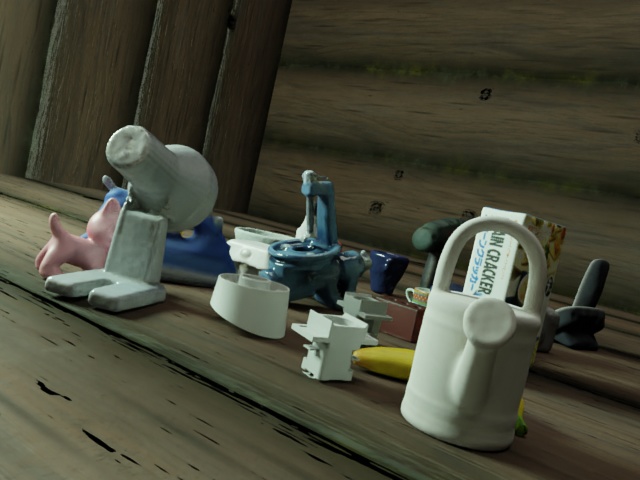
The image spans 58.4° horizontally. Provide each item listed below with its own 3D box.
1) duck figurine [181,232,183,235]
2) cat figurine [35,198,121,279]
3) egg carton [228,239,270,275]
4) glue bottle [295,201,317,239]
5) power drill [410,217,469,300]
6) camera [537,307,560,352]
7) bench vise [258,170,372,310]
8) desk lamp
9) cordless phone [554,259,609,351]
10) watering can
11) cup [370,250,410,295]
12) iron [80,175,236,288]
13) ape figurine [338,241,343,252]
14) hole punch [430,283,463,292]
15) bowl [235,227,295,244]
[{"bbox_3d":[-0.285,-0.001,1.079,0.078,0.086,0.104,11,4,-25],"label":"duck figurine"},{"bbox_3d":[-0.309,-0.004,0.782,0.128,0.118,0.067,10,5,-40],"label":"cat figurine"},{"bbox_3d":[-0.119,0.043,1.114,0.149,0.069,0.107,15,4,29],"label":"egg carton"},{"bbox_3d":[-0.030,0.006,1.169,0.037,0.173,0.078,10,4,-30],"label":"glue bottle"},{"bbox_3d":[0.272,0.047,1.286,0.075,0.208,0.230,15,4,37],"label":"power drill"},{"bbox_3d":[0.334,0.132,1.035,0.143,0.101,0.136,11,4,-26],"label":"camera"},{"bbox_3d":[0.000,0.001,0.968,0.121,0.220,0.208,15,4,35],"label":"bench vise"},{"bbox_3d":[-0.225,-0.031,0.734,0.117,0.213,0.203,13,4,10],"label":"desk lamp"},{"bbox_3d":[0.523,0.123,1.167,0.148,0.185,0.093,10,5,-39],"label":"cordless phone"},{"bbox_3d":[0.143,0.075,0.503,0.101,0.194,0.172,12,4,-9],"label":"watering can"},{"bbox_3d":[0.150,0.078,1.296,0.091,0.095,0.118,13,4,4],"label":"cup"},{"bbox_3d":[-0.244,-0.011,0.928,0.259,0.141,0.118,12,4,-15],"label":"iron"},{"bbox_3d":[0.032,0.044,1.433,0.076,0.092,0.078,13,4,9],"label":"ape figurine"},{"bbox_3d":[0.232,0.122,0.918,0.109,0.091,0.100,9,5,-43],"label":"hole punch"},{"bbox_3d":[-0.129,0.021,1.376,0.167,0.075,0.167,12,4,-1],"label":"bowl"}]
